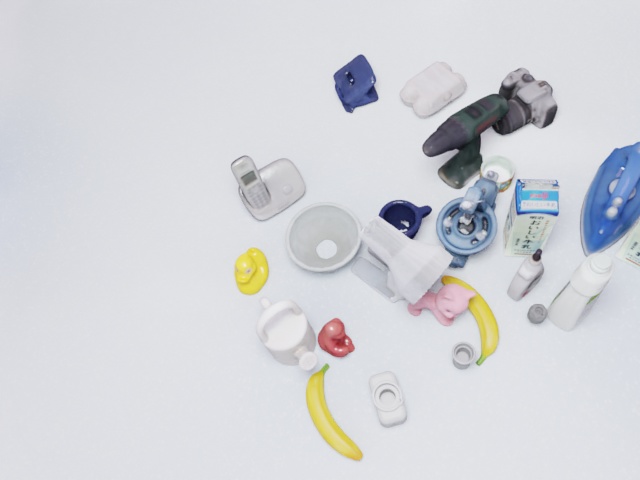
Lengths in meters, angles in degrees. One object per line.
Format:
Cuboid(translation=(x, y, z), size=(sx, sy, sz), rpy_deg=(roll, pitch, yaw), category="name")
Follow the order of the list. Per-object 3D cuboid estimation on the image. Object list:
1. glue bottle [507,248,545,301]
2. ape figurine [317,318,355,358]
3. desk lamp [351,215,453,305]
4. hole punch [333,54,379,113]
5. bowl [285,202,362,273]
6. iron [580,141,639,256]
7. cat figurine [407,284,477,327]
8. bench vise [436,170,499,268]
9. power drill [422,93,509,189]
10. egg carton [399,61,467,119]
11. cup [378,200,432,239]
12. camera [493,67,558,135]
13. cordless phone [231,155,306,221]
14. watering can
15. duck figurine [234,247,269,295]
Cuboid(translation=(0.405, 0.059, 1.104), size=(0.078, 0.173, 0.037), rpy_deg=(-44, 65, -13), category="glue bottle")
Cuboid(translation=(0.030, 0.190, 1.143), size=(0.076, 0.092, 0.078), rpy_deg=(3, 64, 11), category="ape figurine")
Cuboid(translation=(0.152, 0.047, 1.126), size=(0.202, 0.214, 0.118), rpy_deg=(36, 74, 23), category="desk lamp")
Cuboid(translation=(0.086, -0.390, 1.423), size=(0.101, 0.091, 0.108), rpy_deg=(-20, 62, -1), category="hole punch")
Cuboid(translation=(0.011, 0.004, 1.248), size=(0.167, 0.075, 0.167), rpy_deg=(-4, 63, 7), category="bowl")
Cuboid(translation=(0.612, -0.096, 1.166), size=(0.118, 0.142, 0.258), rpy_deg=(26, 70, 20), category="iron")
Cuboid(translation=(0.239, 0.117, 1.132), size=(0.127, 0.118, 0.067), rpy_deg=(15, 67, 16), category="cat figurine")
Cuboid(translation=(0.300, -0.070, 1.157), size=(0.121, 0.220, 0.207), rpy_deg=(7, 65, 13), category="bench vise")
Cuboid(translation=(0.306, -0.204, 1.230), size=(0.230, 0.209, 0.075), rpy_deg=(-41, 65, -12), category="power drill")
Cuboid(translation=(0.275, -0.365, 1.393), size=(0.150, 0.069, 0.107), rpy_deg=(-37, 64, -10), category="egg carton")
Cuboid(translation=(0.184, -0.032, 1.228), size=(0.118, 0.095, 0.091), rpy_deg=(-22, 62, -2), category="cup")
Cuboid(translation=(0.455, -0.317, 1.323), size=(0.137, 0.101, 0.143), rpy_deg=(-30, 63, -6), category="camera")
Cuboid(translation=(-0.119, -0.139, 1.277), size=(0.148, 0.185, 0.094), rpy_deg=(-36, 64, -9), category="cordless phone")
Cuboid(translation=(-0.064, 0.175, 1.108), size=(0.172, 0.194, 0.101), rpy_deg=(26, 71, 20), category="watering can")
Cuboid(translation=(-0.156, 0.058, 1.241), size=(0.077, 0.086, 0.104), rpy_deg=(5, 65, 12), category="duck figurine")
